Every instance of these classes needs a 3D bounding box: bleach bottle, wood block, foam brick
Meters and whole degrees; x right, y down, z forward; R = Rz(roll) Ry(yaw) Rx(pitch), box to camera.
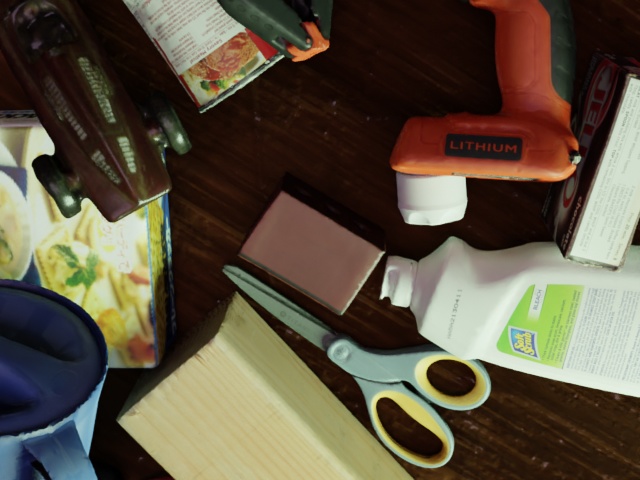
[{"bbox_3d":[0.165,0.040,0.672,0.251,0.068,0.102,11,106,3],"label":"bleach bottle"},{"bbox_3d":[-0.023,0.147,0.702,0.091,0.090,0.206,-40,100,13],"label":"wood block"},{"bbox_3d":[-0.004,0.001,0.677,0.078,0.053,0.051,31,106,-6],"label":"foam brick"}]

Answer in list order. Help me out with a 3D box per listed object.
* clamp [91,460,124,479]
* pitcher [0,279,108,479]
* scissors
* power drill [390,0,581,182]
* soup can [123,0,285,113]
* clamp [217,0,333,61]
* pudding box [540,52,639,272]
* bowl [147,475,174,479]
[{"bbox_3d":[-0.250,0.148,0.747,0.165,0.036,0.210,-32,105,11],"label":"clamp"},{"bbox_3d":[-0.199,0.159,0.640,0.145,0.149,0.243,10,123,-6],"label":"pitcher"},{"bbox_3d":[0.034,0.067,0.712,0.096,0.016,0.201,-37,101,12],"label":"scissors"},{"bbox_3d":[0.086,-0.130,0.609,0.184,0.057,0.188,6,93,10],"label":"power drill"},{"bbox_3d":[-0.073,-0.136,0.633,0.068,0.068,0.102,-33,101,12],"label":"soup can"},{"bbox_3d":[-0.049,-0.180,0.595,0.120,0.039,0.171,-19,91,-22],"label":"clamp"},{"bbox_3d":[0.169,-0.049,0.629,0.039,0.090,0.113,12,107,0],"label":"pudding box"},{"bbox_3d":[-0.114,0.243,0.718,0.162,0.162,0.055,-34,126,13],"label":"bowl"}]
